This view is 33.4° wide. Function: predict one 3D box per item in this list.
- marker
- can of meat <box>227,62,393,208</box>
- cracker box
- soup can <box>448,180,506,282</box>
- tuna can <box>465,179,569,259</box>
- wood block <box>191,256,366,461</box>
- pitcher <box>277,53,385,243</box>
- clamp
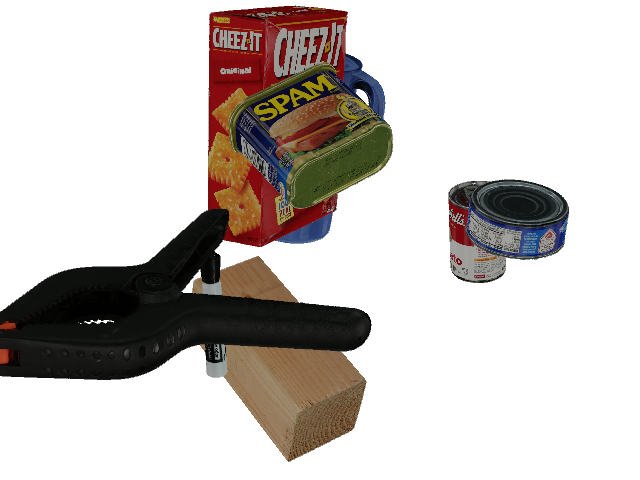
[{"bbox_3d":[-0.095,0.064,0.944,0.020,0.121,0.020,-1,23,0],"label":"marker"},{"bbox_3d":[-0.006,-0.080,0.827,0.102,0.057,0.084,-29,55,-20],"label":"can of meat"},{"bbox_3d":[-0.039,-0.117,1.047,0.072,0.214,0.163,11,18,26],"label":"cracker box"},{"bbox_3d":[0.185,-0.010,1.250,0.068,0.102,0.068,-4,30,2],"label":"soup can"},{"bbox_3d":[0.169,-0.020,0.917,0.086,0.034,0.086,2,30,-1],"label":"tuna can"},{"bbox_3d":[-0.051,0.125,1.163,0.090,0.090,0.206,-21,51,-29],"label":"wood block"},{"bbox_3d":[-0.017,-0.121,1.370,0.144,0.243,0.149,-2,25,-22],"label":"pitcher"},{"bbox_3d":[-0.098,0.034,0.623,0.209,0.036,0.165,-10,30,-29],"label":"clamp"}]
